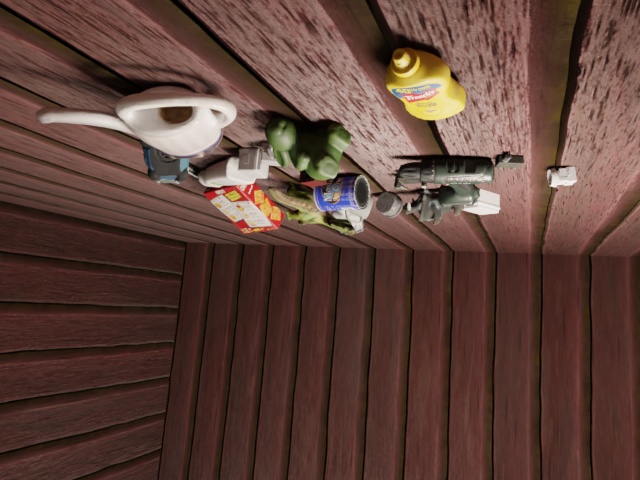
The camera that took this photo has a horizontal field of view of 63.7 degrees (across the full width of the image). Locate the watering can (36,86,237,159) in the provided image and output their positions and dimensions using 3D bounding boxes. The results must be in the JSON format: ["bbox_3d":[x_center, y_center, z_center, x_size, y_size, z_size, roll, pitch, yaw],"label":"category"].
[{"bbox_3d":[-0.326,-0.228,0.992,0.347,0.105,0.223,-4,172,3],"label":"watering can"}]

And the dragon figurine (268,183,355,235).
[{"bbox_3d":[0.005,-0.084,1.659,0.244,0.122,0.408,21,-178,20],"label":"dragon figurine"}]

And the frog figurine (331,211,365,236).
[{"bbox_3d":[0.094,-0.104,1.937,0.137,0.124,0.157,8,141,48],"label":"frog figurine"}]
